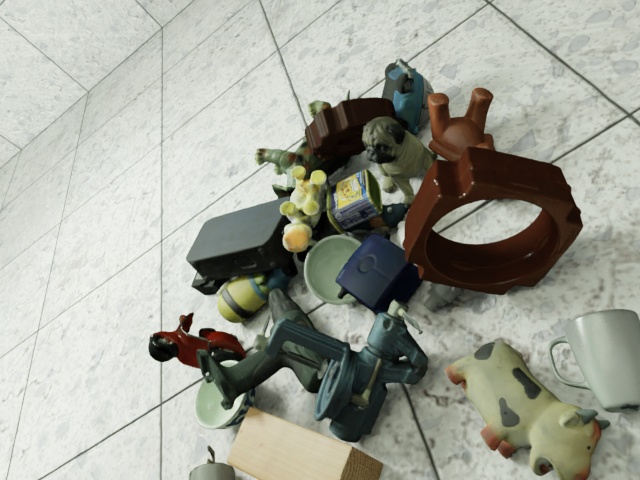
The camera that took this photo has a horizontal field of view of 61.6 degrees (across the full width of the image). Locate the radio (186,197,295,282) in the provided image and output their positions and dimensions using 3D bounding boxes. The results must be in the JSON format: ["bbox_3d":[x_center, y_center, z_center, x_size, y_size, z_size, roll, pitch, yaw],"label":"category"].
[{"bbox_3d":[-0.147,0.002,1.053,0.230,0.073,0.131,-14,39,32],"label":"radio"}]

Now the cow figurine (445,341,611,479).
[{"bbox_3d":[0.253,0.205,0.652,0.127,0.085,0.195,-43,39,14],"label":"cow figurine"}]

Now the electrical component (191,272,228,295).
[{"bbox_3d":[-0.252,0.082,1.206,0.119,0.047,0.075,-2,56,37],"label":"electrical component"}]

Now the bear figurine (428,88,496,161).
[{"bbox_3d":[0.257,-0.156,0.904,0.120,0.131,0.196,-7,38,-4],"label":"bear figurine"}]

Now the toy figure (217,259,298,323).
[{"bbox_3d":[-0.127,0.095,1.064,0.180,0.082,0.089,-30,41,15],"label":"toy figure"}]

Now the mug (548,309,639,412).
[{"bbox_3d":[0.332,0.146,0.630,0.110,0.080,0.107,-15,58,17],"label":"mug"}]

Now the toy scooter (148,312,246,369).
[{"bbox_3d":[-0.229,0.193,1.029,0.135,0.184,0.075,-104,32,-67],"label":"toy scooter"}]

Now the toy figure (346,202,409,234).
[{"bbox_3d":[0.098,-0.043,0.998,0.155,0.057,0.064,-1,34,43],"label":"toy figure"}]

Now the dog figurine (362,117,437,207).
[{"bbox_3d":[0.130,-0.173,0.977,0.121,0.190,0.173,-45,39,2],"label":"dog figurine"}]

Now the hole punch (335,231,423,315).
[{"bbox_3d":[0.093,0.054,0.872,0.116,0.092,0.142,36,88,25],"label":"hole punch"}]

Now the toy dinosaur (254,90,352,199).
[{"bbox_3d":[0.006,-0.190,1.162,0.192,0.131,0.405,28,70,31],"label":"toy dinosaur"}]

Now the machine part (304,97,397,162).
[{"bbox_3d":[0.060,-0.208,1.023,0.179,0.179,0.056,-21,78,27],"label":"machine part"}]

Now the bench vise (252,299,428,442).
[{"bbox_3d":[0.025,0.169,0.777,0.129,0.241,0.223,-78,11,-74],"label":"bench vise"}]

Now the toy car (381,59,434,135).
[{"bbox_3d":[0.177,-0.277,1.081,0.103,0.161,0.109,-2,36,-17],"label":"toy car"}]

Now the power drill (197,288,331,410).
[{"bbox_3d":[-0.099,0.187,0.915,0.207,0.085,0.232,-16,41,-29],"label":"power drill"}]

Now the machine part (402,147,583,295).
[{"bbox_3d":[0.229,-0.022,0.738,0.201,0.201,0.087,107,172,-45],"label":"machine part"}]

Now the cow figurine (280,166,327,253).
[{"bbox_3d":[-0.031,-0.041,0.970,0.068,0.098,0.167,8,63,9],"label":"cow figurine"}]

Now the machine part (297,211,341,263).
[{"bbox_3d":[-0.002,-0.003,1.024,0.139,0.039,0.084,-50,43,43],"label":"machine part"}]

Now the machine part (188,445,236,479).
[{"bbox_3d":[-0.163,0.437,0.820,0.079,0.079,0.243,-32,43,17],"label":"machine part"}]
